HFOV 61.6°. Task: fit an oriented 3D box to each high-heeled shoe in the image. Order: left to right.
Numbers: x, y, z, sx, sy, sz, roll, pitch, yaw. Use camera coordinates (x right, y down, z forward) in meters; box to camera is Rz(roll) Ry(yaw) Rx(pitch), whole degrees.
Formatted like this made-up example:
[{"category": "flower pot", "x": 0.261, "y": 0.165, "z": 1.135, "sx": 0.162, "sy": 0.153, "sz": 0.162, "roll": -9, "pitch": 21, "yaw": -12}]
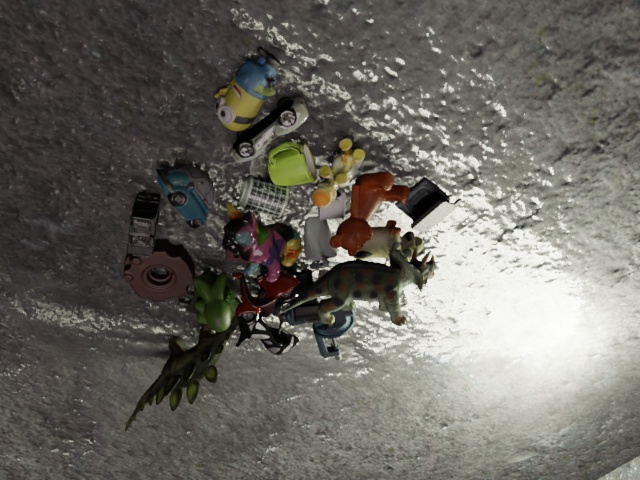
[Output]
[{"category": "high-heeled shoe", "x": -0.128, "y": 0.246, "z": 1.495, "sx": 0.248, "sy": 0.086, "sz": 0.145, "roll": 4, "pitch": 131, "yaw": -45}]

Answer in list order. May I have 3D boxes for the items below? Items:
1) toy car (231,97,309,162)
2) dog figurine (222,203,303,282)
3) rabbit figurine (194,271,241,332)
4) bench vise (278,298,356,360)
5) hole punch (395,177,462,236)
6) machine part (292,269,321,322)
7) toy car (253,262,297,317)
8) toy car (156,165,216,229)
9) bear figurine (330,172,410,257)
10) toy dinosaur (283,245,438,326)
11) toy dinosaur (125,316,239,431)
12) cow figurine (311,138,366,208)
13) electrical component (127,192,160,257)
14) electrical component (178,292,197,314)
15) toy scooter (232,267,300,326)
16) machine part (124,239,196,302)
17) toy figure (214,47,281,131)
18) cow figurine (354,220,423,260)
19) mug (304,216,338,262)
[{"category": "toy car", "x": -0.112, "y": -0.239, "z": 1.168, "sx": 0.202, "sy": 0.074, "sz": 0.056, "roll": -34, "pitch": 125, "yaw": 15}, {"category": "dog figurine", "x": -0.140, "y": -0.013, "z": 1.261, "sx": 0.191, "sy": 0.109, "sz": 0.219, "roll": -47, "pitch": 141, "yaw": -26}, {"category": "rabbit figurine", "x": -0.259, "y": 0.156, "z": 1.370, "sx": 0.121, "sy": 0.170, "sz": 0.158, "roll": -11, "pitch": 115, "yaw": -14}, {"category": "bench vise", "x": 0.003, "y": 0.250, "z": 1.517, "sx": 0.224, "sy": 0.129, "sz": 0.240, "roll": -16, "pitch": 119, "yaw": 0}, {"category": "hole punch", "x": 0.266, "y": -0.085, "z": 1.346, "sx": 0.142, "sy": 0.092, "sz": 0.115, "roll": -45, "pitch": 152, "yaw": 19}, {"category": "machine part", "x": -0.039, "y": 0.146, "z": 1.423, "sx": 0.084, "sy": 0.039, "sz": 0.138, "roll": -3, "pitch": 92, "yaw": 0}, {"category": "toy car", "x": -0.128, "y": 0.121, "z": 1.441, "sx": 0.089, "sy": 0.053, "sz": 0.202, "roll": 16, "pitch": 115, "yaw": -12}, {"category": "toy car", "x": -0.292, "y": -0.109, "z": 1.223, "sx": 0.103, "sy": 0.109, "sz": 0.161, "roll": -35, "pitch": 134, "yaw": -4}, {"category": "bear figurine", "x": 0.111, "y": -0.056, "z": 1.264, "sx": 0.120, "sy": 0.132, "sz": 0.196, "roll": 32, "pitch": 73, "yaw": -46}, {"category": "toy dinosaur", "x": 0.102, "y": 0.107, "z": 1.336, "sx": 0.405, "sy": 0.131, "sz": 0.192, "roll": -2, "pitch": 109, "yaw": 1}, {"category": "toy dinosaur", "x": -0.379, "y": 0.358, "z": 1.490, "sx": 0.471, "sy": 0.199, "sz": 0.105, "roll": -41, "pitch": 119, "yaw": 18}, {"category": "cow figurine", "x": 0.038, "y": -0.142, "z": 1.231, "sx": 0.068, "sy": 0.098, "sz": 0.167, "roll": 35, "pitch": 86, "yaw": 9}, {"category": "electrical component", "x": -0.411, "y": -0.028, "z": 1.252, "sx": 0.058, "sy": 0.115, "sz": 0.134, "roll": 10, "pitch": 122, "yaw": -13}, {"category": "electrical component", "x": -0.336, "y": 0.172, "z": 1.468, "sx": 0.094, "sy": 0.021, "sz": 0.063, "roll": 23, "pitch": 119, "yaw": -23}, {"category": "toy scooter", "x": -0.149, "y": 0.121, "z": 1.365, "sx": 0.184, "sy": 0.075, "sz": 0.135, "roll": -30, "pitch": 90, "yaw": -7}, {"category": "machine part", "x": -0.408, "y": 0.082, "z": 1.371, "sx": 0.179, "sy": 0.056, "sz": 0.179, "roll": -5, "pitch": 127, "yaw": -7}, {"category": "toy figure", "x": -0.145, "y": -0.304, "z": 1.113, "sx": 0.089, "sy": 0.082, "sz": 0.180, "roll": 27, "pitch": 114, "yaw": -36}, {"category": "cow figurine", "x": 0.175, "y": 0.016, "z": 1.396, "sx": 0.195, "sy": 0.086, "sz": 0.127, "roll": -3, "pitch": 120, "yaw": -10}, {"category": "mug", "x": -0.003, "y": -0.004, "z": 1.349, "sx": 0.081, "sy": 0.109, "sz": 0.107, "roll": -9, "pitch": 84, "yaw": 3}]
